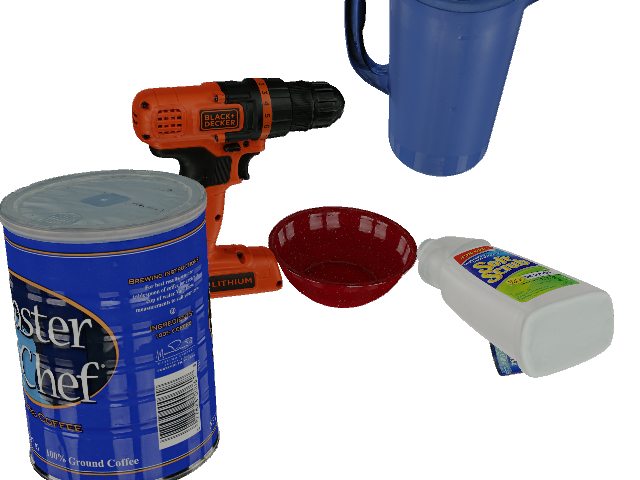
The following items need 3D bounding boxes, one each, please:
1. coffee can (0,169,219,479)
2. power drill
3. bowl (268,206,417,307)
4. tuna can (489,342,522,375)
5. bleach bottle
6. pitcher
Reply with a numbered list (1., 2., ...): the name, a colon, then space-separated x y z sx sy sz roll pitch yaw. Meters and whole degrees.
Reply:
1. coffee can: -0.107 0.044 0.556 0.103 0.140 0.103 -1 19 0
2. power drill: -0.069 -0.047 0.922 0.184 0.188 0.057 -6 21 -19
3. bowl: 0.023 0.025 1.162 0.162 0.055 0.162 3 32 -2
4. tuna can: 0.219 0.115 1.251 0.034 0.086 0.086 -12 -3 15
5. bleach bottle: 0.160 0.047 1.013 0.102 0.068 0.251 -15 21 -22
6. pitcher: 0.117 -0.181 1.061 0.144 0.243 0.149 -33 59 -24
